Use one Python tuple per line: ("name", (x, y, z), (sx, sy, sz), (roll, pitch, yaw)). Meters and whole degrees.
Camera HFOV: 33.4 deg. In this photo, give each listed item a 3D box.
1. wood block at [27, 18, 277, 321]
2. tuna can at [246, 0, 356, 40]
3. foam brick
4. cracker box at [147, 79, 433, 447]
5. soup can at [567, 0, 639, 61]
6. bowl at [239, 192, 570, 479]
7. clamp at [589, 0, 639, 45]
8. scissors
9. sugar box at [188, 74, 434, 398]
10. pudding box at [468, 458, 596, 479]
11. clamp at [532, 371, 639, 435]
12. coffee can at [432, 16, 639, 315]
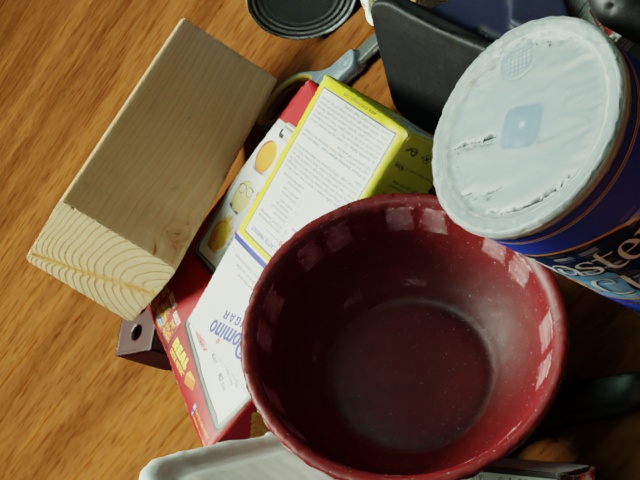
("wood block", (-0.120, -0.056, 0.795), (0.090, 0.090, 0.206), (-44, 18, 49))
("tuna can", (-0.016, -0.198, 0.828), (0.086, 0.086, 0.034), (-37, 43, 34))
("foam brick", (-0.122, 0.059, 0.850), (0.053, 0.051, 0.078), (-15, 60, 46))
("cracker box", (-0.018, 0.025, 0.724), (0.214, 0.072, 0.164), (-52, 40, 18))
("soup can", (0.166, -0.132, 0.580), (0.069, 0.068, 0.102), (-40, 44, 32))
("bowl", (0.043, 0.057, 0.543), (0.162, 0.055, 0.162), (-5, 58, 7))
("clamp", (0.197, -0.070, 0.465), (0.172, 0.120, 0.039), (54, 143, 31))
("scissors", (0.017, -0.113, 0.798), (0.202, 0.016, 0.096), (-24, 52, 44))
("sugar box", (-0.004, 0.001, 0.626), (0.093, 0.048, 0.176), (43, 109, 49))
("pudding box", (0.082, 0.155, 0.531), (0.114, 0.039, 0.090), (-4, 83, 41))
("clamp", (0.069, 0.086, 0.605), (0.210, 0.036, 0.165), (-50, 48, 24))
("coffee can", (0.137, -0.028, 0.500), (0.103, 0.140, 0.103), (-28, 51, 40))
